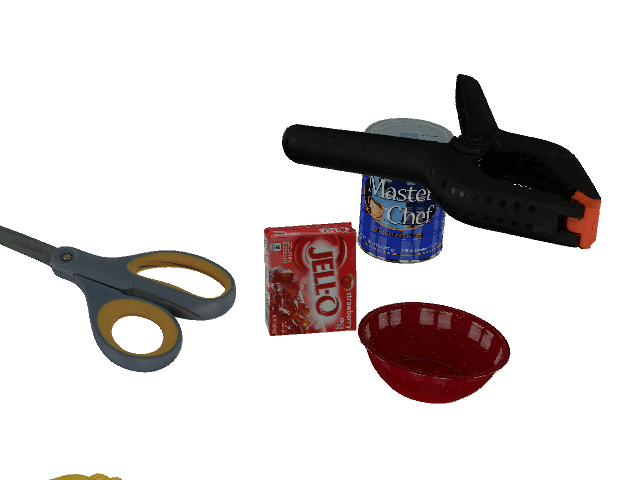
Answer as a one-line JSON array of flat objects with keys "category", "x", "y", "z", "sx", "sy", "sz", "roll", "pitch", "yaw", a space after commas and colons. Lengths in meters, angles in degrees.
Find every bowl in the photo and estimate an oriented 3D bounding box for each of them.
[{"category": "bowl", "x": 0.117, "y": 0.126, "z": 1.135, "sx": 0.162, "sy": 0.055, "sz": 0.162, "roll": 5, "pitch": 24, "yaw": -3}]

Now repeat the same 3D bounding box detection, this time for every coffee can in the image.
[{"category": "coffee can", "x": 0.098, "y": -0.059, "z": 1.241, "sx": 0.103, "sy": 0.140, "sz": 0.103, "roll": 2, "pitch": 29, "yaw": -1}]

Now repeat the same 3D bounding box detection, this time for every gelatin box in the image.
[{"category": "gelatin box", "x": -0.008, "y": 0.031, "z": 0.870, "sx": 0.073, "sy": 0.089, "sz": 0.030, "roll": -3, "pitch": 21, "yaw": -9}]

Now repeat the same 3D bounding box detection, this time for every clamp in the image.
[{"category": "clamp", "x": 0.085, "y": -0.048, "z": 0.671, "sx": 0.164, "sy": 0.036, "sz": 0.210, "roll": -17, "pitch": 34, "yaw": -23}]

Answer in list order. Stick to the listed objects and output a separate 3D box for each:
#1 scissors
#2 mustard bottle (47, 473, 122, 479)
[{"category": "scissors", "x": -0.152, "y": 0.028, "z": 0.640, "sx": 0.202, "sy": 0.016, "sz": 0.096, "roll": 8, "pitch": 46, "yaw": 10}, {"category": "mustard bottle", "x": -0.222, "y": 0.233, "z": 0.851, "sx": 0.096, "sy": 0.058, "sz": 0.191, "roll": 8, "pitch": 15, "yaw": 28}]
